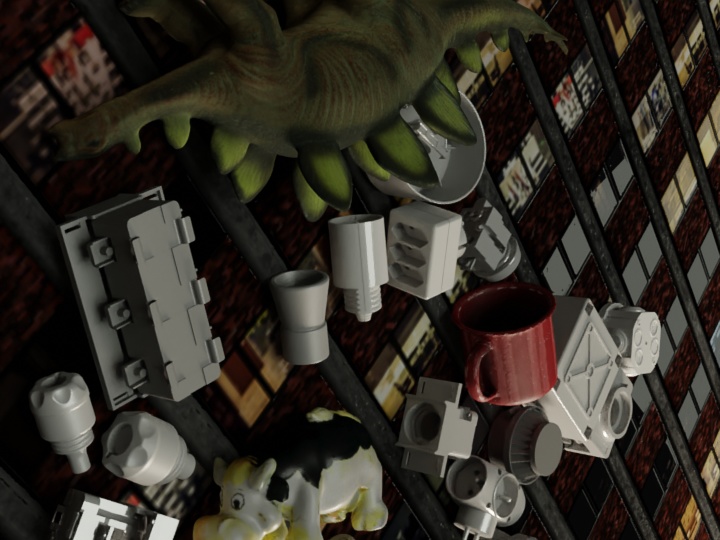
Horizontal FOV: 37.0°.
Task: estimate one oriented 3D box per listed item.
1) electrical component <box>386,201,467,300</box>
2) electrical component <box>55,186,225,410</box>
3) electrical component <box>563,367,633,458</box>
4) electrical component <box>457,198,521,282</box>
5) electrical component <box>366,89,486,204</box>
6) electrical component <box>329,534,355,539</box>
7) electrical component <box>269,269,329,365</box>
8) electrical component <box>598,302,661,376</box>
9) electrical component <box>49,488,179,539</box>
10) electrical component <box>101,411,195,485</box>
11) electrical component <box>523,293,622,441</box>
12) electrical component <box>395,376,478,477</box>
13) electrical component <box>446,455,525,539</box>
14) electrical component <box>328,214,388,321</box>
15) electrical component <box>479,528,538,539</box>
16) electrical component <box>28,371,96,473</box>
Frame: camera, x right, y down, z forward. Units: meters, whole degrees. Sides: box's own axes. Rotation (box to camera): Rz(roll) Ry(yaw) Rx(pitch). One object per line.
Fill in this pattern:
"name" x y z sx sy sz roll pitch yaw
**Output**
"electrical component" 0.063 -0.022 0.895 0.077 0.047 0.065 -22 125 -47
"electrical component" -0.132 0.018 0.670 0.079 0.063 0.121 -30 116 -44
"electrical component" 0.249 0.146 1.134 0.050 0.056 0.089 48 59 -41
"electrical component" 0.113 -0.022 0.966 0.055 0.048 0.066 44 61 -34
"electrical component" 0.049 -0.103 0.867 0.099 0.064 0.099 -7 100 -49
"electrical component" -0.005 0.242 0.861 0.044 0.044 0.065 -55 127 -30
"electrical component" -0.042 0.037 0.795 0.044 0.044 0.065 -24 117 -46
"electrical component" 0.291 0.077 1.179 0.080 0.051 0.080 -7 99 -49
"electrical component" -0.153 0.161 0.658 0.064 0.081 0.042 26 73 -24
"electrical component" -0.133 0.118 0.695 0.062 0.043 0.043 37 66 -46
"electrical component" 0.206 0.097 1.079 0.108 0.056 0.108 53 56 -38
"electrical component" 0.069 0.137 0.934 0.064 0.042 0.081 23 77 -50
"electrical component" 0.111 0.220 0.989 0.077 0.044 0.079 41 64 -43
"electrical component" 0.000 0.000 0.837 0.043 0.043 0.081 -18 108 -47
"electrical component" 0.142 0.271 1.023 0.045 0.055 0.045 -7 99 -49
"electrical component" -0.176 0.094 0.649 0.035 0.035 0.061 -32 120 -43
